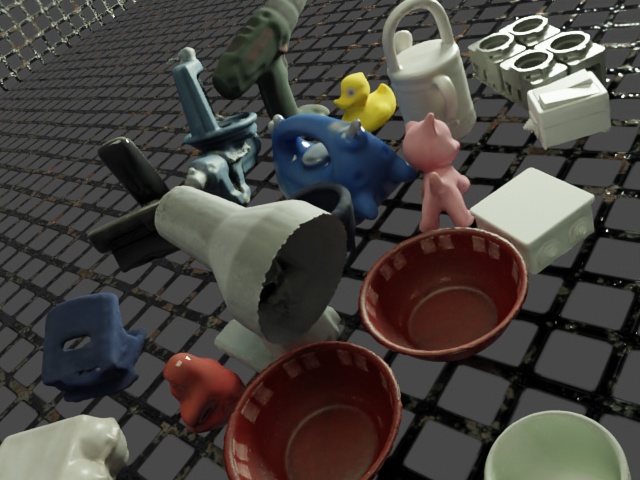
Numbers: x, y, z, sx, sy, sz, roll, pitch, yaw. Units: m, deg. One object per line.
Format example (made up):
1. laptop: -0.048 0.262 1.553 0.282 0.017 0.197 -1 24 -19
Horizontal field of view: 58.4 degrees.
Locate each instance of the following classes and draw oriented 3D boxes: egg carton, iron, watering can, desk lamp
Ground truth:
1. egg carton: -0.266 0.238 0.564 0.150 0.070 0.107 -19 37 11
2. iron: -0.005 -0.114 0.769 0.257 0.142 0.119 21 57 45
3. watering can: 0.139 -0.234 0.782 0.101 0.194 0.172 -39 38 -16
4. desk lamp: -0.059 0.044 0.550 0.202 0.214 0.118 14 53 42

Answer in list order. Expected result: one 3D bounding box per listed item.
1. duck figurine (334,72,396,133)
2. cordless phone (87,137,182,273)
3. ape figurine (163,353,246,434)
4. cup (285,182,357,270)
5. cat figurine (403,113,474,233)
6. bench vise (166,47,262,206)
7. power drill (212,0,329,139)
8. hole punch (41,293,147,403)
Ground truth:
1. duck figurine: 0.067 -0.223 0.904 0.105 0.086 0.077 -37 38 -14
2. cordless phone: -0.285 -0.057 0.835 0.147 0.185 0.094 -26 36 2
3. ape figurine: -0.121 0.144 0.569 0.076 0.092 0.078 -7 41 25
4. cup: 0.006 0.002 0.661 0.091 0.095 0.117 -15 38 15
5. cat figurine: 0.134 -0.089 0.674 0.067 0.118 0.128 -14 38 17
6. bench vise: -0.158 -0.166 0.861 0.121 0.220 0.207 -22 37 7
7. power drill: -0.066 -0.278 0.949 0.075 0.209 0.230 15 53 42
8. hole punch: -0.276 0.128 0.685 0.108 0.091 0.101 -16 38 14
